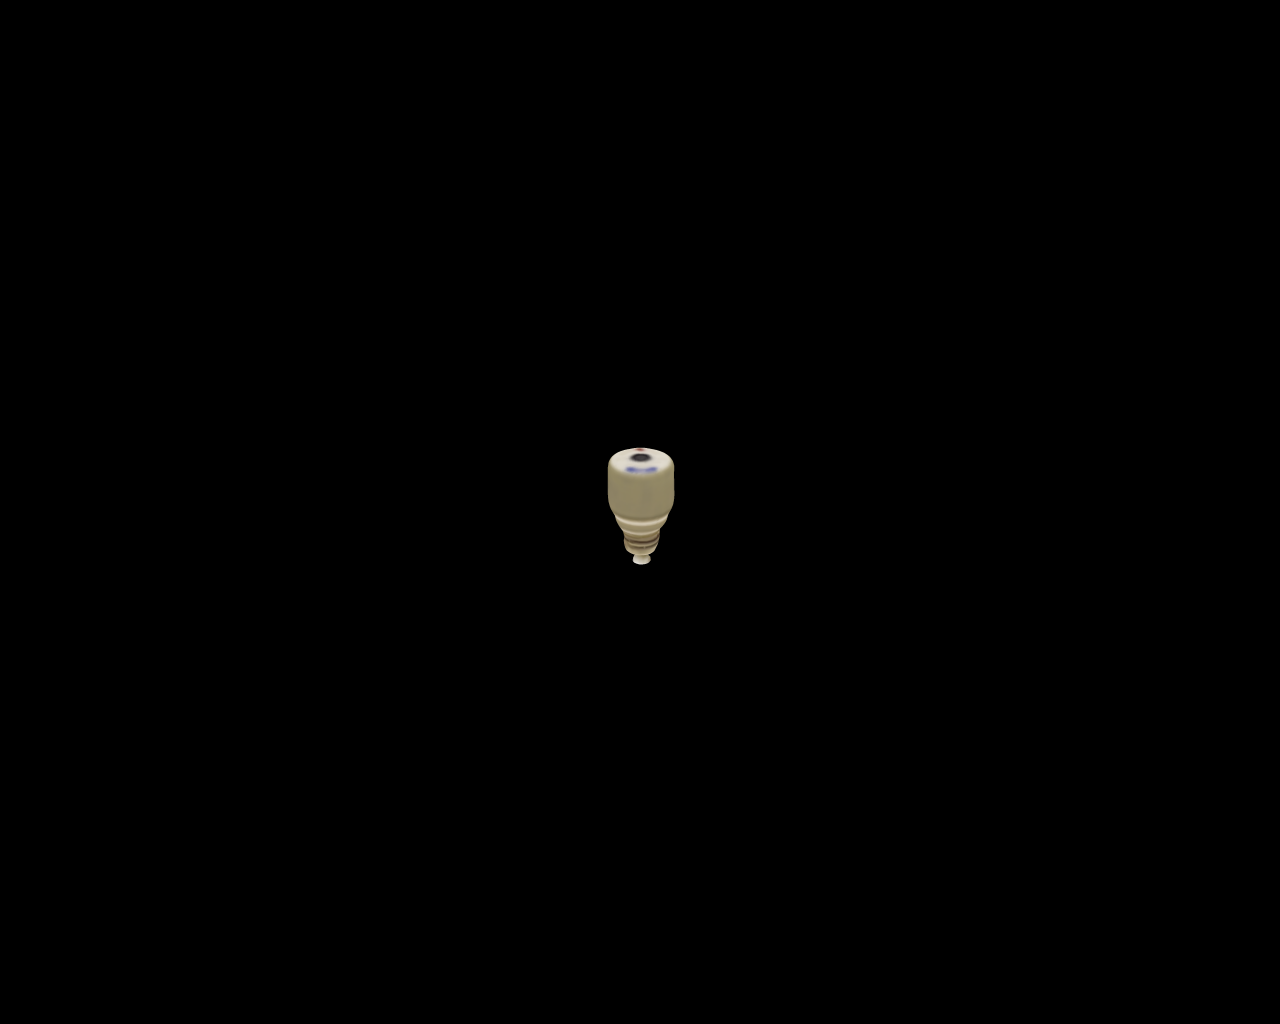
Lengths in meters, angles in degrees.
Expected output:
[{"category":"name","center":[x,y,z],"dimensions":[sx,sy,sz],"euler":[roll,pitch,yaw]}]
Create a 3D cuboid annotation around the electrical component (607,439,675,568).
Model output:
[{"category":"electrical component","center":[0.001,-0.003,0.650],"dimensions":[0.040,0.078,0.040],"euler":[0,28,0]}]
